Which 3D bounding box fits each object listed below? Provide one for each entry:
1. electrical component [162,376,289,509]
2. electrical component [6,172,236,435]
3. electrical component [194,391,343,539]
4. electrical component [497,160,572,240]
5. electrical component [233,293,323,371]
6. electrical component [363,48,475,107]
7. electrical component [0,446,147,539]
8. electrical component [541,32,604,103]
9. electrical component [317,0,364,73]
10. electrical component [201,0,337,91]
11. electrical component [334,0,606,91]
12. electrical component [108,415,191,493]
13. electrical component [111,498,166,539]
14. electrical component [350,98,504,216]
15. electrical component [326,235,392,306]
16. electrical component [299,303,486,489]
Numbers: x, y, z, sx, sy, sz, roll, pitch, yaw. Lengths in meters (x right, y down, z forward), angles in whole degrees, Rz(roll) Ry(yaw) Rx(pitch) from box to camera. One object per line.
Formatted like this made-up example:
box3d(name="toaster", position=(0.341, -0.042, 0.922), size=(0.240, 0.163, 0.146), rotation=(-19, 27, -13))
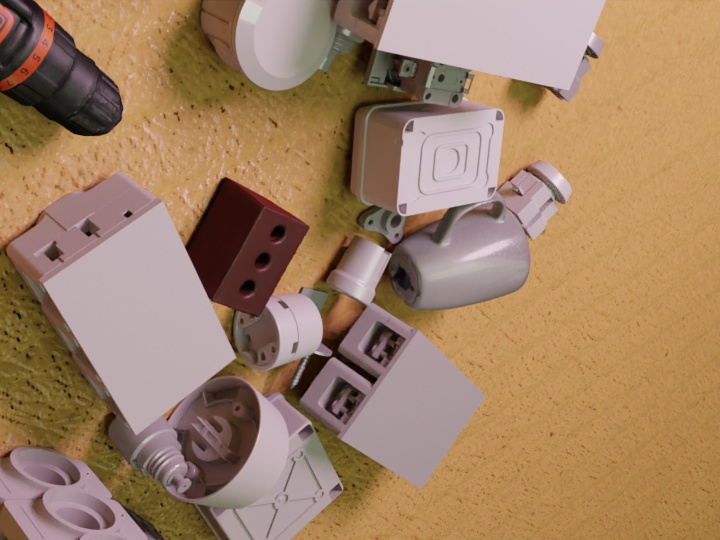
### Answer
box3d(name="electrical component", position=(-0.104, 0.130, 0.807), size=(0.099, 0.099, 0.064), rotation=(-53, 146, -4))
box3d(name="electrical component", position=(-0.156, 0.022, 0.712), size=(0.089, 0.062, 0.150), rotation=(-38, 136, -20))
box3d(name="electrical component", position=(-0.081, 0.175, 0.891), size=(0.109, 0.056, 0.108), rotation=(-40, 137, -19))
box3d(name="electrical component", position=(0.159, -0.066, 0.979), size=(0.055, 0.048, 0.066), rotation=(-44, 139, -3))
box3d(name="electrical component", position=(-0.062, 0.046, 0.827), size=(0.047, 0.055, 0.055), rotation=(-11, 123, -44))
box3d(name="electrical component", position=(0.047, -0.149, 0.799), size=(0.081, 0.064, 0.042), rotation=(-2, 117, -44))
box3d(name="electrical component", position=(-0.195, 0.184, 0.711), size=(0.089, 0.150, 0.061), rotation=(13, 107, -48))
box3d(name="electrical component", position=(0.174, -0.182, 0.918), size=(0.055, 0.048, 0.066), rotation=(-52, 140, 7))
box3d(name="electrical component", position=(-0.016, -0.167, 0.741), size=(0.048, 0.048, 0.062), rotation=(12, 114, -48))
box3d(name="electrical component", position=(-0.059, -0.161, 0.697), size=(0.080, 0.051, 0.080), rotation=(-24, 130, -32))
box3d(name="electrical component", position=(0.081, -0.193, 0.721), size=(0.186, 0.060, 0.105), rotation=(2, 116, -41))
box3d(name="electrical component", position=(-0.150, 0.130, 0.782), size=(0.040, 0.078, 0.040), rotation=(-34, 149, -23))
box3d(name="electrical component", position=(-0.194, 0.220, 0.815), size=(0.075, 0.047, 0.083), rotation=(-48, 139, -10))
box3d(name="electrical component", position=(0.052, -0.091, 0.840), size=(0.113, 0.057, 0.078), rotation=(-13, 116, -39))
box3d(name="electrical component", position=(0.000, 0.000, 0.871), size=(0.040, 0.040, 0.046), rotation=(32, 85, -50))
box3d(name="electrical component", position=(0.030, 0.112, 0.938), size=(0.105, 0.060, 0.186), rotation=(-54, 148, -6))
